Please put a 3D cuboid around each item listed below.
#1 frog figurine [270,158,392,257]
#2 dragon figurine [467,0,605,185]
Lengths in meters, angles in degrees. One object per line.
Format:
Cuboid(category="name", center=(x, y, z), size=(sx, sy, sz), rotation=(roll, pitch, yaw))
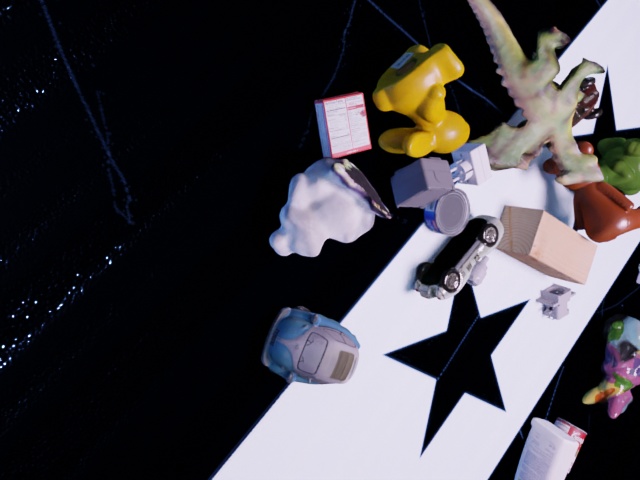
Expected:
Cuboid(category="frog figurine", center=(0.002, -0.038, 0.750), size=(0.158, 0.125, 0.136), rotation=(-39, 134, 20))
Cuboid(category="dragon figurine", center=(0.364, -0.240, 0.931), size=(0.408, 0.122, 0.243), rotation=(31, 89, -10))
